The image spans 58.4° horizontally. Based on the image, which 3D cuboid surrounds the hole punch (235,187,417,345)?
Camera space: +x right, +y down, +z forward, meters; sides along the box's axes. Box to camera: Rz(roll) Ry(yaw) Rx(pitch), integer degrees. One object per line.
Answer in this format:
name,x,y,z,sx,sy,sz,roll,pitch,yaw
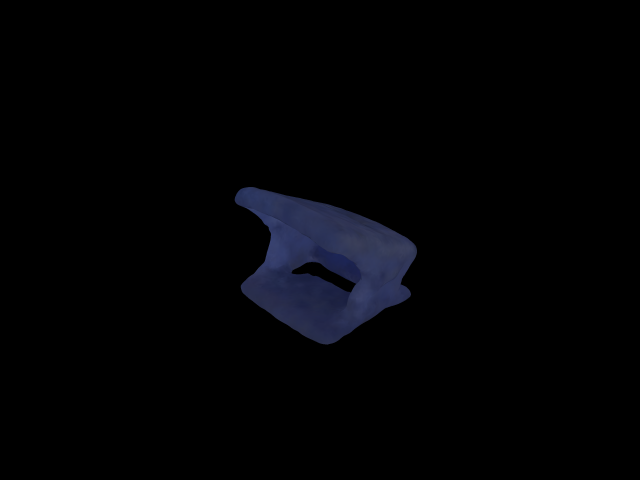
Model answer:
hole punch,0.004,0.001,0.400,0.101,0.091,0.108,-25,37,-38
